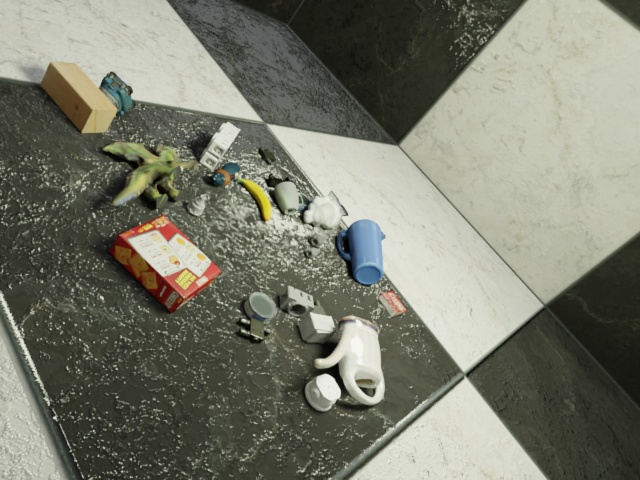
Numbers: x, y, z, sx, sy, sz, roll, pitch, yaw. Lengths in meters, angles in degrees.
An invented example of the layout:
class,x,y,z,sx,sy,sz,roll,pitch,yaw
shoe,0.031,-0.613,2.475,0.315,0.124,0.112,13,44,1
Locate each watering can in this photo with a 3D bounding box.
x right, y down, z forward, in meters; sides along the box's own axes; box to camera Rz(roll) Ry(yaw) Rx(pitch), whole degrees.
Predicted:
class,x,y,z,sx,sy,sz,roll,pitch,yaw
watering can,0.086,0.302,1.367,0.342,0.103,0.230,45,35,-42

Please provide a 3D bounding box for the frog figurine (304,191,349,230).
class,x,y,z,sx,sy,sz,roll,pitch,yaw
frog figurine,0.006,-0.097,1.930,0.123,0.161,0.135,17,-45,63

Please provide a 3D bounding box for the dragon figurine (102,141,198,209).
class,x,y,z,sx,sy,sz,roll,pitch,yaw
dragon figurine,-0.509,-0.202,1.458,0.244,0.120,0.415,29,23,14
